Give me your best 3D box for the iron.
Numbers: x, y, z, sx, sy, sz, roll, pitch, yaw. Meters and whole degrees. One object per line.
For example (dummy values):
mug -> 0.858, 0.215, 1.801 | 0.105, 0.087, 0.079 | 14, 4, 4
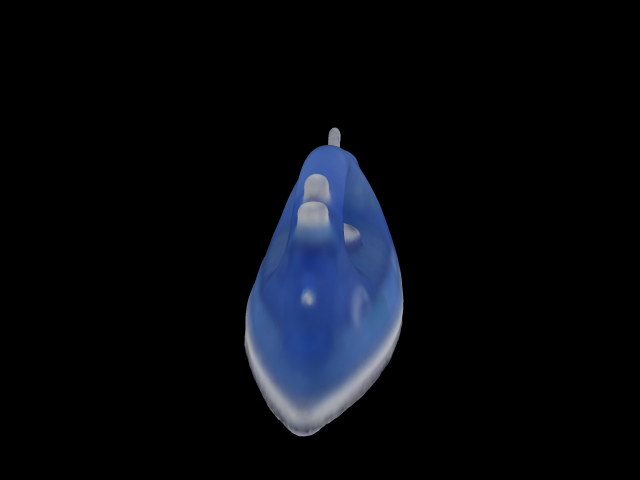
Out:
iron -> 0.004, 0.001, 0.400 | 0.118, 0.141, 0.258 | 1, 15, 4
